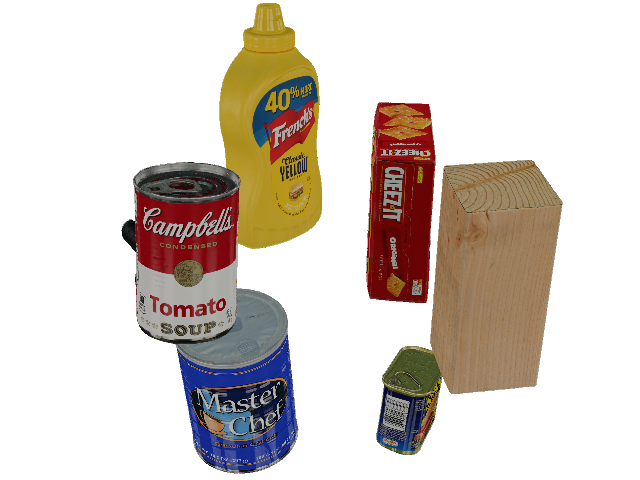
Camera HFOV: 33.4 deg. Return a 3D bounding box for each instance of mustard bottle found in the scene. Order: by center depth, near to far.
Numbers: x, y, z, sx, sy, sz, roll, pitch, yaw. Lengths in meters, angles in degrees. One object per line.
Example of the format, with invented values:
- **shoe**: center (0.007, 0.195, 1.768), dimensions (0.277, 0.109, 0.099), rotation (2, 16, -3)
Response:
- **mustard bottle**: center (-0.040, -0.096, 0.867), dimensions (0.058, 0.192, 0.096), rotation (19, 31, 38)

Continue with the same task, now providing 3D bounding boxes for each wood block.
- **wood block**: center (0.163, 0.037, 1.022), dimensions (0.090, 0.206, 0.090), rotation (-4, 32, -7)

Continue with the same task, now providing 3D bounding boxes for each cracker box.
- **cracker box**: center (0.090, -0.049, 1.207), dimensions (0.072, 0.164, 0.213), rotation (2, 23, 4)

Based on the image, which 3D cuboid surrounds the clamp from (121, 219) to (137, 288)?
- **clamp**: center (-0.148, 0.023, 1.148), dimensions (0.120, 0.039, 0.171), rotation (-13, 38, -7)

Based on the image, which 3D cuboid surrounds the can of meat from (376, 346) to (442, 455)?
- **can of meat**: center (0.102, 0.181, 1.207), dimensions (0.057, 0.084, 0.102), rotation (15, 25, 16)

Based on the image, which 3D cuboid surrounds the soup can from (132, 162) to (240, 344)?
- **soup can**: center (-0.087, 0.008, 0.695), dimensions (0.068, 0.102, 0.068), rotation (3, 23, -1)

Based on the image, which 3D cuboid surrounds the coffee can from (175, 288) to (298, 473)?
- **coffee can**: center (-0.076, 0.130, 0.989), dimensions (0.103, 0.140, 0.103), rotation (-3, 37, 2)
